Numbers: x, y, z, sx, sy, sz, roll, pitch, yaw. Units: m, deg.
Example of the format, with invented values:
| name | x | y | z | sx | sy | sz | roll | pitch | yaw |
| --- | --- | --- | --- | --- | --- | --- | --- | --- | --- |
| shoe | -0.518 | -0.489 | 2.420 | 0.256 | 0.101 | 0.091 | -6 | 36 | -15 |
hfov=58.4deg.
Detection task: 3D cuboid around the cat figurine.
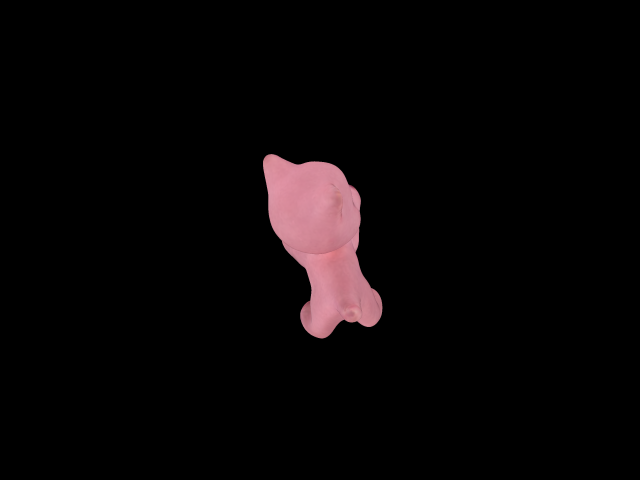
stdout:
| name | x | y | z | sx | sy | sz | roll | pitch | yaw |
| --- | --- | --- | --- | --- | --- | --- | --- | --- | --- |
| cat figurine | 0.004 | 0.001 | 0.400 | 0.067 | 0.118 | 0.128 | -18 | 79 | -3 |
